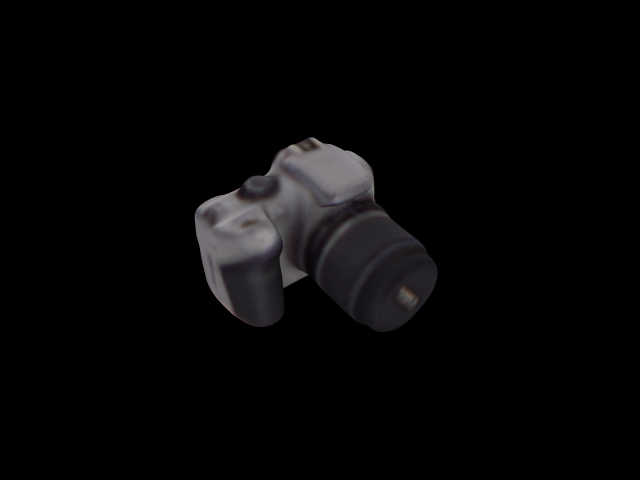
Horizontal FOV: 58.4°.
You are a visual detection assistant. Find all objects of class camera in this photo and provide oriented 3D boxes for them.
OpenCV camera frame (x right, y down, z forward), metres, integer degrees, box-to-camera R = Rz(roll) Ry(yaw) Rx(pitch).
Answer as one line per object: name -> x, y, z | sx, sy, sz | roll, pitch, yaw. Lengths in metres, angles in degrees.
camera -> 0.004, 0.001, 0.400 | 0.143, 0.101, 0.136 | -27, 49, -26
